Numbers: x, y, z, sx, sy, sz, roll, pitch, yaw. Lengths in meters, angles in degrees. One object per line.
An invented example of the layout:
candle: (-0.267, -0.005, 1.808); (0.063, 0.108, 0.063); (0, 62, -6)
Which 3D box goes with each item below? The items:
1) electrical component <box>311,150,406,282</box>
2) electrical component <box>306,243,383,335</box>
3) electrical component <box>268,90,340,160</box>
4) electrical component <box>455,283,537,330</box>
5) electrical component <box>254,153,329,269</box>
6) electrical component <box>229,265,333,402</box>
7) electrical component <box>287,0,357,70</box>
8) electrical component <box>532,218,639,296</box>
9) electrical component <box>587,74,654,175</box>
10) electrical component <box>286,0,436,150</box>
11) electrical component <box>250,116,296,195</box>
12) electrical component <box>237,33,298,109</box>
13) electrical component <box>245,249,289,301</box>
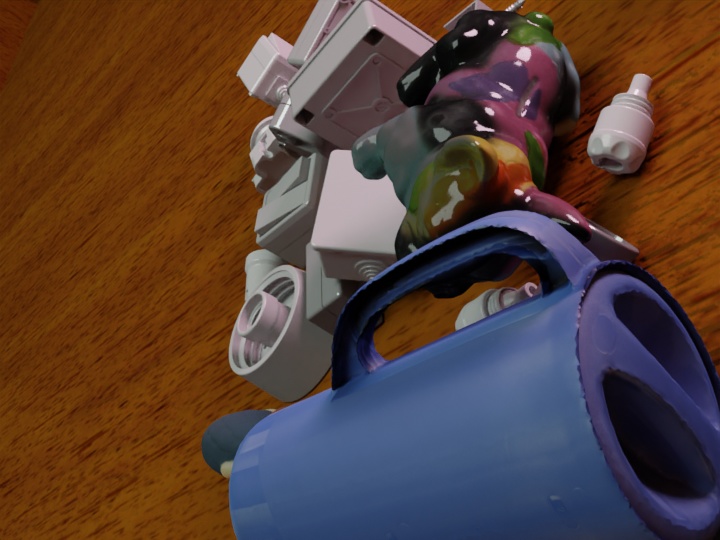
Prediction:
electrical component: (0.017, -0.037, 0.792); (0.048, 0.100, 0.099); (79, -161, -57)
electrical component: (0.000, 0.000, 0.833); (0.076, 0.047, 0.083); (-37, 36, 28)
electrical component: (-0.039, -0.133, 0.974); (0.059, 0.054, 0.095); (-64, -14, -7)
electrical component: (0.088, 0.027, 0.666); (0.061, 0.035, 0.035); (-42, 32, 47)
electrical component: (-0.052, -0.050, 0.952); (0.096, 0.061, 0.061); (-34, 38, 41)
electrical component: (-0.066, 0.047, 0.885); (0.108, 0.060, 0.108); (-40, 34, 35)
electrical component: (-0.027, -0.219, 1.066); (0.096, 0.062, 0.061); (-62, 27, -1)
electrical component: (0.126, 0.006, 0.623); (0.065, 0.044, 0.044); (-60, 27, 12)
electrical component: (0.163, -0.091, 0.656); (0.035, 0.035, 0.061); (-2, 61, 59)
electrical component: (0.014, -0.150, 0.883); (0.109, 0.109, 0.056); (-45, 34, 28)
electrical component: (-0.077, -0.117, 1.062); (0.078, 0.058, 0.057); (-51, 32, 20)
electrical component: (-0.083, -0.206, 1.150); (0.061, 0.062, 0.096); (-55, 28, 12)
electrical component: (-0.086, 0.011, 0.976); (0.040, 0.040, 0.046); (-33, 43, 42)
